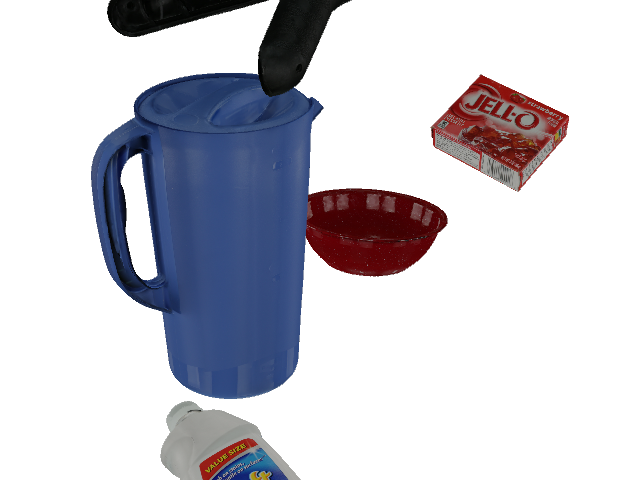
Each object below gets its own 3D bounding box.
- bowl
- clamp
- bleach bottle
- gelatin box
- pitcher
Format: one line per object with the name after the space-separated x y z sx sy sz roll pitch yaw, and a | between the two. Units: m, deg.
0.050 -0.005 1.115 0.162 0.055 0.162 3 20 -1 | bowl
-0.004 -0.125 0.511 0.171 0.039 0.120 -34 51 -20 | clamp
-0.057 0.199 0.766 0.102 0.068 0.251 -18 34 -24 | bleach bottle
0.148 -0.091 0.885 0.089 0.073 0.030 32 -26 26 | gelatin box
-0.081 0.001 0.832 0.149 0.243 0.145 5 27 9 | pitcher
